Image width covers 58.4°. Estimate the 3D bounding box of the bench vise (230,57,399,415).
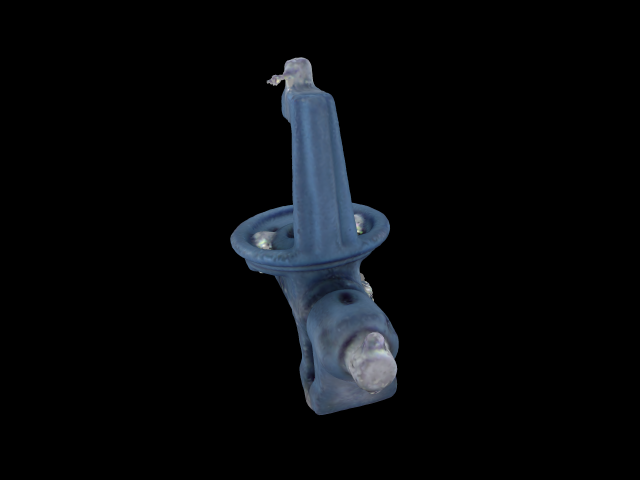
[{"bbox_3d":[0.014,-0.003,0.405,0.122,0.220,0.206,-23,43,-27],"label":"bench vise"}]
